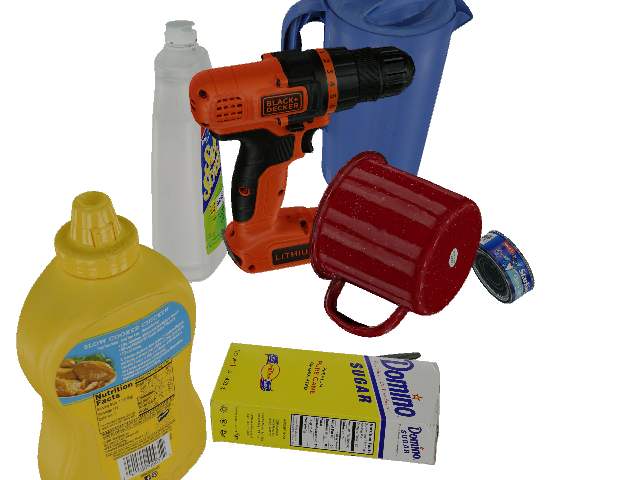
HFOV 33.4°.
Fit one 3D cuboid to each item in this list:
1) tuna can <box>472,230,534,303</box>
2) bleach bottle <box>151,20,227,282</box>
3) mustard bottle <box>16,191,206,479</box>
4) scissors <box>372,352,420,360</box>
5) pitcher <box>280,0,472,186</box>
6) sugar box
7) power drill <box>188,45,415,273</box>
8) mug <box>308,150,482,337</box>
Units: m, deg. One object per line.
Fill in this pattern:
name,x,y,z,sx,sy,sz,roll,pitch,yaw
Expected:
tuna can,0.214,0.032,1.274,0.033,0.086,0.086,-33,8,-13
bleach bottle,-0.136,-0.091,1.070,0.068,0.251,0.102,5,26,12
mustard bottle,-0.111,0.058,0.567,0.096,0.192,0.058,-23,43,-30
scissors,0.025,0.152,1.207,0.201,0.016,0.096,1,24,-8
pitcher,0.051,-0.157,1.117,0.149,0.243,0.144,32,51,24
sugar box,0.007,0.128,0.852,0.176,0.048,0.093,2,26,5
power drill,-0.014,-0.069,0.879,0.184,0.188,0.057,-10,37,-14
mug,0.046,0.008,0.695,0.082,0.117,0.093,25,-9,28
